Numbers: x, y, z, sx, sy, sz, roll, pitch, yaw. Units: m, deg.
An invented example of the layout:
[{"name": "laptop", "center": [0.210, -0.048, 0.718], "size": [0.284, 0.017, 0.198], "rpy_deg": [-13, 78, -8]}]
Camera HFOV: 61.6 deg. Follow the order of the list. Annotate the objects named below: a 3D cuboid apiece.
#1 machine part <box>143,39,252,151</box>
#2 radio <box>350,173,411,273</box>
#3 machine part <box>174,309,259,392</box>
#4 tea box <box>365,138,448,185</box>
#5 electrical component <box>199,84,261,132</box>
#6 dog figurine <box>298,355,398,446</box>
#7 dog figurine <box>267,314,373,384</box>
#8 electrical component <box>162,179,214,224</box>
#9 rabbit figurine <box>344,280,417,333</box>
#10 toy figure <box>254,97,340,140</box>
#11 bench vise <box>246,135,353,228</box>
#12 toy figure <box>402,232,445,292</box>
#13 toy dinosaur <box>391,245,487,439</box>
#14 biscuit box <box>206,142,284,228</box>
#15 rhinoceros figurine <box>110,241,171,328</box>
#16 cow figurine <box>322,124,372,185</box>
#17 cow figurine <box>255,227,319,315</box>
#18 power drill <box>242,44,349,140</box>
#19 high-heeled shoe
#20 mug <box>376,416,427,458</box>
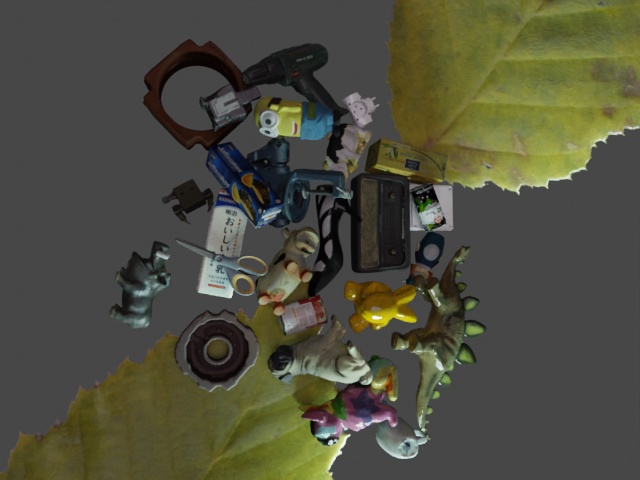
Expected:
[{"name": "machine part", "center": [-0.265, -0.313, 1.178], "size": [0.201, 0.087, 0.201], "rpy_deg": [46, 79, -5]}, {"name": "radio", "center": [0.141, -0.037, 1.258], "size": [0.131, 0.073, 0.229], "rpy_deg": [0, 88, -12]}, {"name": "machine part", "center": [-0.226, 0.238, 1.177], "size": [0.179, 0.056, 0.179], "rpy_deg": [0, 87, -11]}, {"name": "tea box", "center": [0.202, -0.180, 1.266], "size": [0.170, 0.098, 0.068], "rpy_deg": [11, 85, -10]}, {"name": "electrical component", "center": [-0.186, -0.285, 1.126], "size": [0.119, 0.048, 0.074], "rpy_deg": [-31, 95, -12]}, {"name": "dog figurine", "center": [0.061, 0.359, 1.210], "size": [0.219, 0.108, 0.191], "rpy_deg": [0, 88, -10]}, {"name": "dog figurine", "center": [-0.002, 0.279, 1.175], "size": [0.190, 0.121, 0.172], "rpy_deg": [-35, 55, -2]}, {"name": "electrical component", "center": [-0.286, -0.085, 1.187], "size": [0.102, 0.045, 0.078], "rpy_deg": [-35, 67, -14]}, {"name": "rabbit figurine", "center": [0.133, 0.151, 1.189], "size": [0.162, 0.173, 0.121], "rpy_deg": [1, 85, 4]}, {"name": "toy figure", "center": [-0.049, -0.254, 1.130], "size": [0.180, 0.089, 0.082], "rpy_deg": [0, 117, -8]}, {"name": "bench vise", "center": [-0.041, -0.132, 1.177], "size": [0.241, 0.129, 0.223], "rpy_deg": [7, 94, 24]}, {"name": "toy figure", "center": [0.249, 0.056, 1.289], "size": [0.064, 0.057, 0.154], "rpy_deg": [22, 83, 28]}, {"name": "toy dinosaur", "center": [0.277, 0.239, 1.252], "size": [0.198, 0.105, 0.471], "rpy_deg": [16, 96, -22]}, {"name": "biscuit box", "center": [-0.165, -0.122, 1.157], "size": [0.063, 0.059, 0.203], "rpy_deg": [-25, 66, -41]}, {"name": "rhinoceros figurine", "center": [-0.377, 0.093, 1.142], "size": [0.112, 0.073, 0.190], "rpy_deg": [16, 85, -10]}, {"name": "cow figurine", "center": [0.046, -0.196, 1.229], "size": [0.098, 0.068, 0.167], "rpy_deg": [28, 59, 1]}, {"name": "cow figurine", "center": [-0.071, 0.054, 1.193], "size": [0.085, 0.127, 0.195], "rpy_deg": [33, 98, -31]}, {"name": "power drill", "center": [-0.043, -0.331, 1.209], "size": [0.207, 0.086, 0.232], "rpy_deg": [51, 57, -6]}, {"name": "high-heeled shoe", "center": [-0.003, -0.004, 1.239], "size": [0.145, 0.086, 0.248], "rpy_deg": [36, 100, 26]}, {"name": "mug", "center": [0.194, 0.458, 1.231], "size": [0.110, 0.107, 0.080], "rpy_deg": [5, 88, -10]}]
